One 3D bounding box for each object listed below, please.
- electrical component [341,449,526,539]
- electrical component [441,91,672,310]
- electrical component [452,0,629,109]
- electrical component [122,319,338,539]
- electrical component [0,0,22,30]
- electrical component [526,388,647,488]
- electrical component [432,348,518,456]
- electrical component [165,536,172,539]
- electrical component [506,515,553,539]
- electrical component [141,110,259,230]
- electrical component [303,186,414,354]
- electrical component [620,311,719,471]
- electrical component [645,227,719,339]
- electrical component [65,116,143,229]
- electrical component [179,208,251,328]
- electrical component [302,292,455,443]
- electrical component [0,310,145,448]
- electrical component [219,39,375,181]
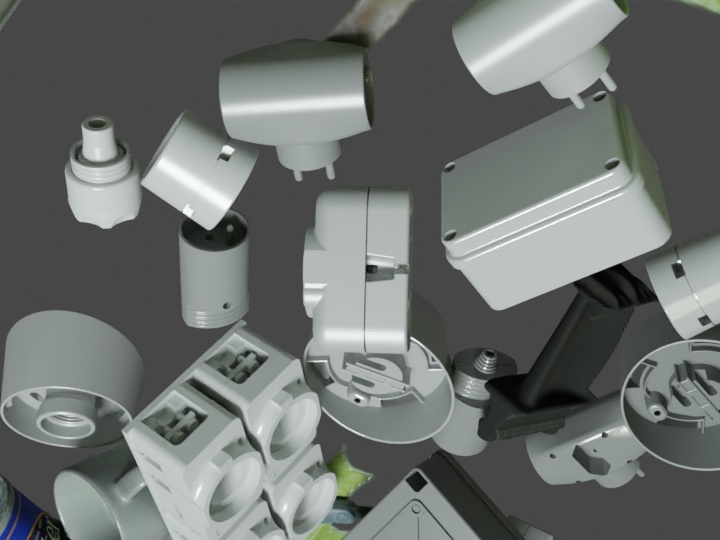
[{"bbox_3d":[0.054,0.207,0.783,0.108,0.056,0.108,48,115,15],"label":"electrical component"},{"bbox_3d":[0.104,-0.038,0.591,0.113,0.078,0.057,-24,128,25],"label":"electrical component"},{"bbox_3d":[0.101,-0.114,0.546,0.077,0.044,0.079,-29,123,28],"label":"electrical component"},{"bbox_3d":[-0.078,0.139,0.725,0.060,0.105,0.186,28,147,29],"label":"electrical component"},{"bbox_3d":[-0.223,-0.147,0.510,0.109,0.108,0.056,21,128,-12],"label":"electrical component"},{"bbox_3d":[0.170,0.126,0.752,0.077,0.043,0.079,-29,122,28],"label":"electrical component"},{"bbox_3d":[0.077,0.083,0.724,0.043,0.043,0.081,11,132,-4],"label":"electrical component"},{"bbox_3d":[-0.154,0.181,0.834,0.055,0.047,0.055,3,132,4],"label":"electrical component"},{"bbox_3d":[0.102,0.227,0.840,0.077,0.065,0.047,21,138,28],"label":"electrical component"},{"bbox_3d":[-0.092,-0.058,0.612,0.047,0.055,0.055,31,127,-16],"label":"electrical component"},{"bbox_3d":[0.000,0.000,0.626,0.059,0.054,0.095,1,88,5],"label":"electrical component"},{"bbox_3d":[0.215,0.073,0.686,0.099,0.064,0.099,3,131,3],"label":"electrical component"},{"bbox_3d":[0.203,0.007,0.636,0.047,0.055,0.055,-27,123,23],"label":"electrical component"},{"bbox_3d":[-0.149,-0.059,0.624,0.043,0.043,0.062,6,131,1],"label":"electrical component"},{"bbox_3d":[-0.091,0.005,0.673,0.043,0.043,0.081,7,132,0],"label":"electrical component"},{"bbox_3d":[0.013,0.060,0.697,0.099,0.064,0.099,3,132,4],"label":"electrical component"},{"bbox_3d":[-0.203,0.081,0.756,0.099,0.064,0.099,0,144,0],"label":"electrical component"},{"bbox_3d":[-0.030,-0.082,0.590,0.077,0.044,0.079,-3,131,9],"label":"electrical component"}]
